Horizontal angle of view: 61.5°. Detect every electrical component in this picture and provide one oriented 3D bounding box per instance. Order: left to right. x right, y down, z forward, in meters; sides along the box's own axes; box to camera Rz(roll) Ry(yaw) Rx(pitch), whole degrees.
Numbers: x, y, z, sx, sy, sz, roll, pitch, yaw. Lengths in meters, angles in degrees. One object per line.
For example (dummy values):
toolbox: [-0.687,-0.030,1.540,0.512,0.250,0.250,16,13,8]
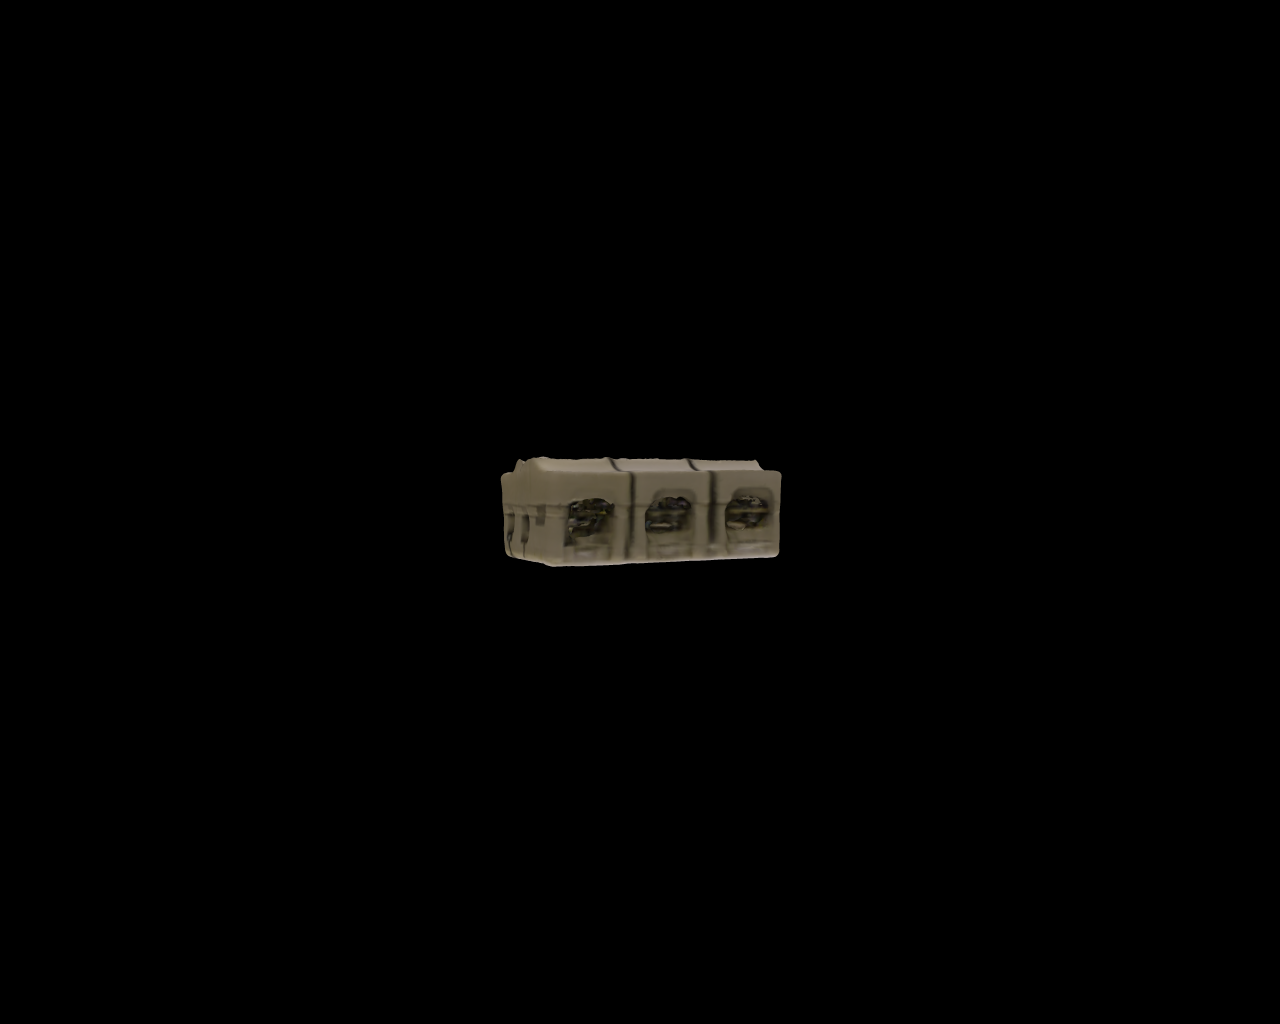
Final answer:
electrical component: [0.001,-0.003,0.650,0.150,0.061,0.089,0,0,-25]
